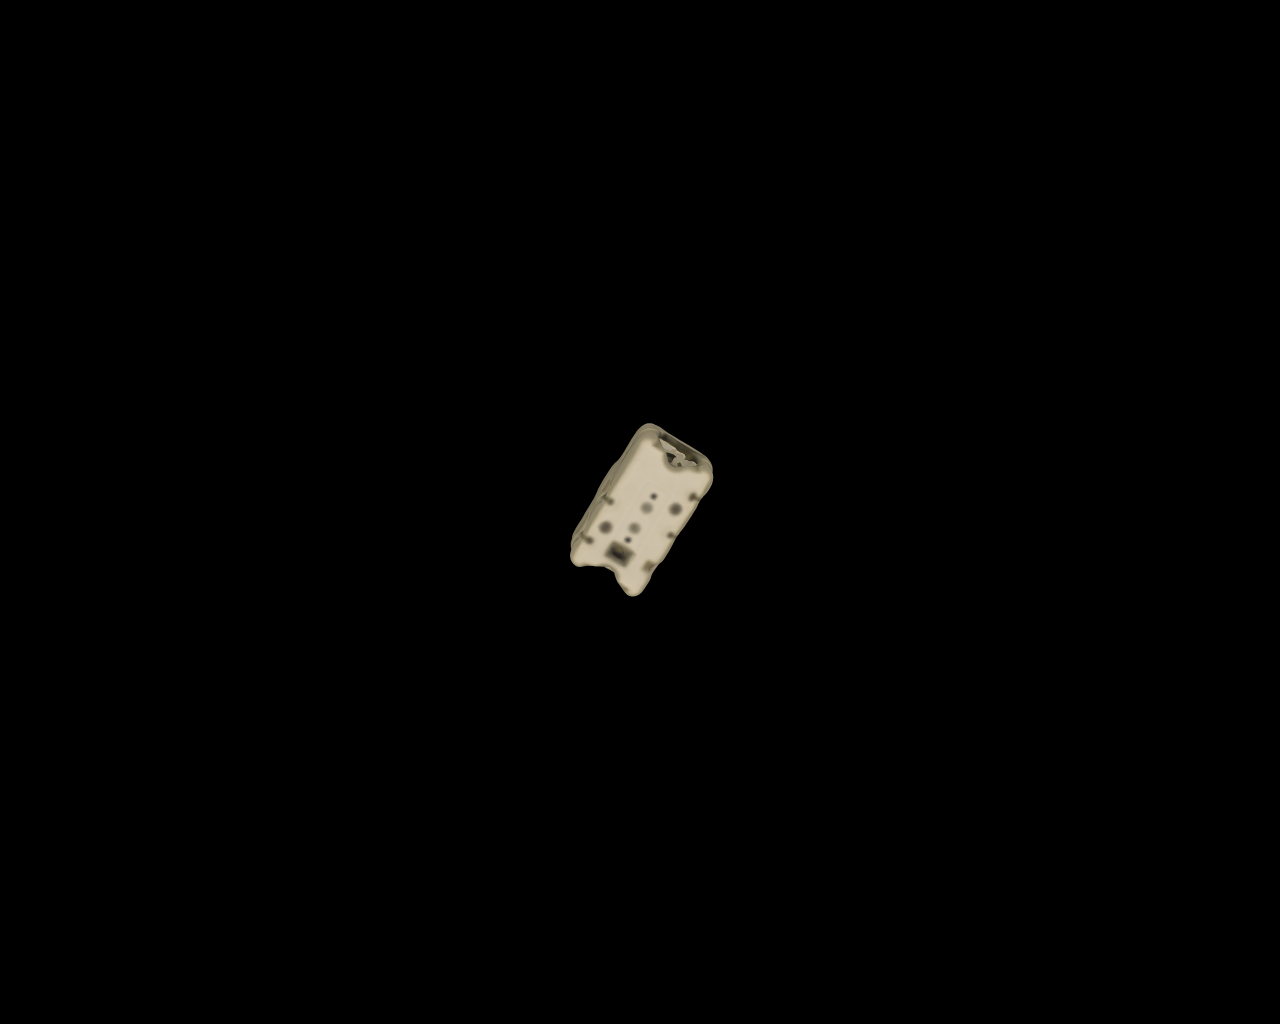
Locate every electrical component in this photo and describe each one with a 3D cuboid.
[{"bbox_3d":[0.001,-0.003,0.650,0.050,0.089,0.056,31,11,-7],"label":"electrical component"}]
